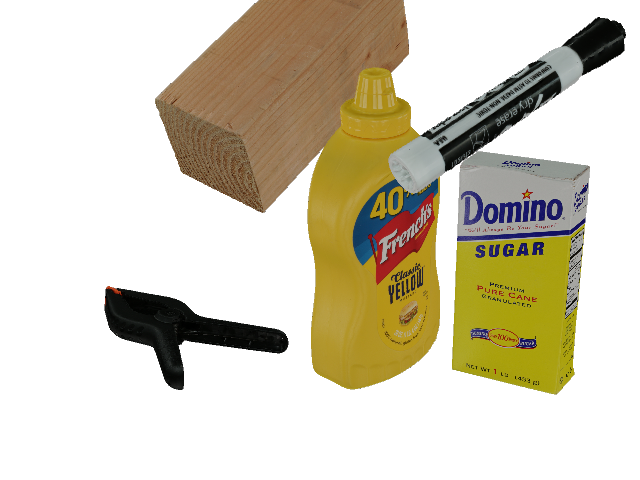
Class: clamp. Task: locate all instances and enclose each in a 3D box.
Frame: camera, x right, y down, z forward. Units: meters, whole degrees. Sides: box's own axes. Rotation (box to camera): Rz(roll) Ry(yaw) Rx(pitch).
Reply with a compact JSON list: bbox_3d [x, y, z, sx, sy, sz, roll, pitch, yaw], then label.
[{"bbox_3d":[-0.161,0.096,1.119,0.210,0.036,0.164,18,20,29],"label":"clamp"}]

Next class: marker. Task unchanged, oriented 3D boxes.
[{"bbox_3d":[0.081,-0.059,0.445,0.121,0.020,0.020,-34,11,-16],"label":"marker"}]

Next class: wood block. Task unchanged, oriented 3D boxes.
[{"bbox_3d":[-0.025,-0.134,0.861,0.091,0.205,0.090,27,-29,28],"label":"wood block"}]

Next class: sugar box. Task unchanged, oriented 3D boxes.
[{"bbox_3d":[0.153,0.025,0.830,0.093,0.176,0.048,10,24,29],"label":"sugar box"}]

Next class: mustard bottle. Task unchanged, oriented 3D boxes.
[{"bbox_3d":[0.034,-0.011,0.647,0.096,0.192,0.058,-26,35,-38],"label":"mustard bottle"}]
